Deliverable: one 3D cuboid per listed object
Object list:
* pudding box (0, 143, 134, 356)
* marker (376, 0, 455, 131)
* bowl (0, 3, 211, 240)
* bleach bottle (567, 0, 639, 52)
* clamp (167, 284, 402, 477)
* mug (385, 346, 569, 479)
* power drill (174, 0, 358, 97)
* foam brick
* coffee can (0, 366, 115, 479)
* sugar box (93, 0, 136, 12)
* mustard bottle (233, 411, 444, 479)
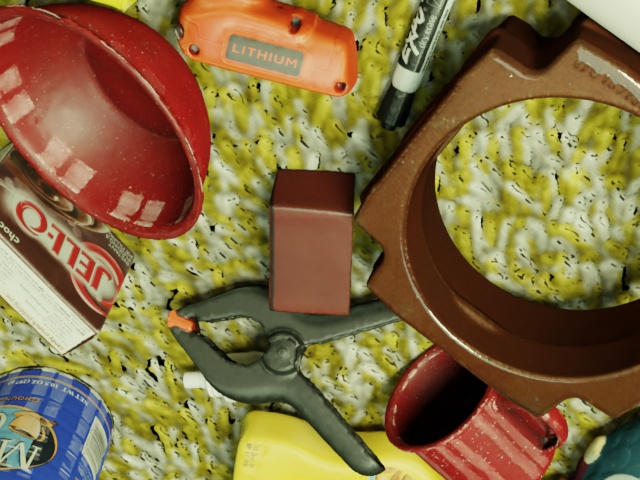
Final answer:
[{"bbox_3d":[-0.173,0.003,0.664,0.039,0.090,0.113,-34,112,22],"label":"pudding box"},{"bbox_3d":[0.059,-0.117,0.616,0.020,0.020,0.121,17,120,-6],"label":"marker"},{"bbox_3d":[-0.118,-0.077,0.609,0.162,0.055,0.162,26,145,20],"label":"bowl"},{"bbox_3d":[0.207,-0.125,0.541,0.250,0.102,0.068,33,162,-9],"label":"bleach bottle"},{"bbox_3d":[-0.019,0.086,0.702,0.171,0.039,0.120,6,76,10],"label":"clamp"},{"bbox_3d":[0.112,0.121,0.706,0.081,0.093,0.117,44,143,-24],"label":"mug"},{"bbox_3d":[0.004,-0.175,0.566,0.184,0.057,0.188,14,118,0],"label":"power drill"},{"bbox_3d":[-0.004,0.001,0.671,0.051,0.053,0.078,3,122,3],"label":"foam brick"},{"bbox_3d":[-0.208,0.170,0.735,0.103,0.140,0.103,2,120,3],"label":"coffee can"},{"bbox_3d":[-0.172,-0.185,0.545,0.176,0.048,0.093,15,117,0],"label":"sugar box"},{"bbox_3d":[0.034,0.179,0.769,0.191,0.058,0.096,8,121,0],"label":"mustard bottle"}]
